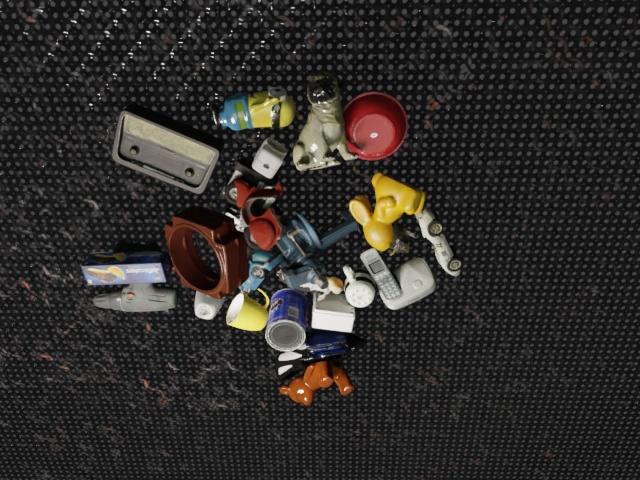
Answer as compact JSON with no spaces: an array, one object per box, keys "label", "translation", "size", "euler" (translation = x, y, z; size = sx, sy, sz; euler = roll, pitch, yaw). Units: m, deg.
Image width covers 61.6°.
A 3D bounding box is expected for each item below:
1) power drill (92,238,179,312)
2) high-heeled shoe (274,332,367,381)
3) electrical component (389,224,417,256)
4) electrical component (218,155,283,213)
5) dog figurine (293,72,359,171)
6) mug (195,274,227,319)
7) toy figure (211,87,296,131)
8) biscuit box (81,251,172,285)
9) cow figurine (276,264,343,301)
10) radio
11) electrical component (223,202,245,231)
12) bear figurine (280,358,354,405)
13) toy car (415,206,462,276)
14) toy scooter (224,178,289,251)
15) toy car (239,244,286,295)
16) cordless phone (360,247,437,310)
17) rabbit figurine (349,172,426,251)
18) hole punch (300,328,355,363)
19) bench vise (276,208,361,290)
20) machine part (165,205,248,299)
[{"label":"power drill","translation":[-0.490,0.102,1.404],"size":[0.232,0.086,0.207],"euler":[6,115,-1]},{"label":"high-heeled shoe","translation":[-0.001,0.322,1.472],"size":[0.249,0.145,0.086],"euler":[0,147,12]},{"label":"electrical component","translation":[0.188,0.000,1.320],"size":[0.045,0.102,0.078],"euler":[20,98,-27]},{"label":"electrical component","translation":[-0.159,-0.121,1.281],"size":[0.134,0.058,0.115],"euler":[29,118,-15]},{"label":"dog figurine","translation":[-0.009,-0.258,1.195],"size":[0.172,0.121,0.190],"euler":[-12,90,36]},{"label":"mug","translation":[-0.286,0.149,1.408],"size":[0.081,0.107,0.109],"euler":[21,120,-12]},{"label":"toy figure","translation":[-0.144,-0.282,1.178],"size":[0.180,0.082,0.089],"euler":[-13,138,0]},{"label":"biscuit box","translation":[-0.468,0.067,1.308],"size":[0.203,0.059,0.062],"euler":[-3,122,4]},{"label":"cow figurine","translation":[-0.027,0.107,1.396],"size":[0.167,0.068,0.098],"euler":[31,122,-8]},{"label":"radio","translation":[-0.349,-0.205,1.229],"size":[0.229,0.073,0.131],"euler":[22,117,-10]},{"label":"electrical component","translation":[-0.192,-0.039,1.335],"size":[0.119,0.048,0.075],"euler":[34,115,-15]},{"label":"bear figurine","translation":[-0.016,0.420,1.543],"size":[0.120,0.132,0.196],"euler":[33,109,-32]},{"label":"toy car","translation":[0.295,0.004,1.329],"size":[0.056,0.073,0.201],"euler":[-27,115,12]},{"label":"toy scooter","translation":[-0.127,-0.067,1.231],"size":[0.135,0.075,0.183],"euler":[-19,107,19]},{"label":"toy car","translation":[-0.166,0.060,1.367],"size":[0.103,0.109,0.161],"euler":[45,131,5]},{"label":"cordless phone","translation":[0.198,0.075,1.370],"size":[0.147,0.089,0.184],"euler":[-29,110,17]},{"label":"rabbit figurine","translation":[0.149,-0.062,1.258],"size":[0.162,0.122,0.173],"euler":[21,106,7]},{"label":"hole punch","translation":[0.014,0.268,1.403],"size":[0.142,0.115,0.092],"euler":[-7,76,-4]},{"label":"bench vise","translation":[-0.001,0.003,1.285],"size":[0.241,0.224,0.128],"euler":[-31,137,-12]},{"label":"machine part","translation":[-0.277,0.030,1.302],"size":[0.201,0.087,0.201],"euler":[18,125,28]}]
